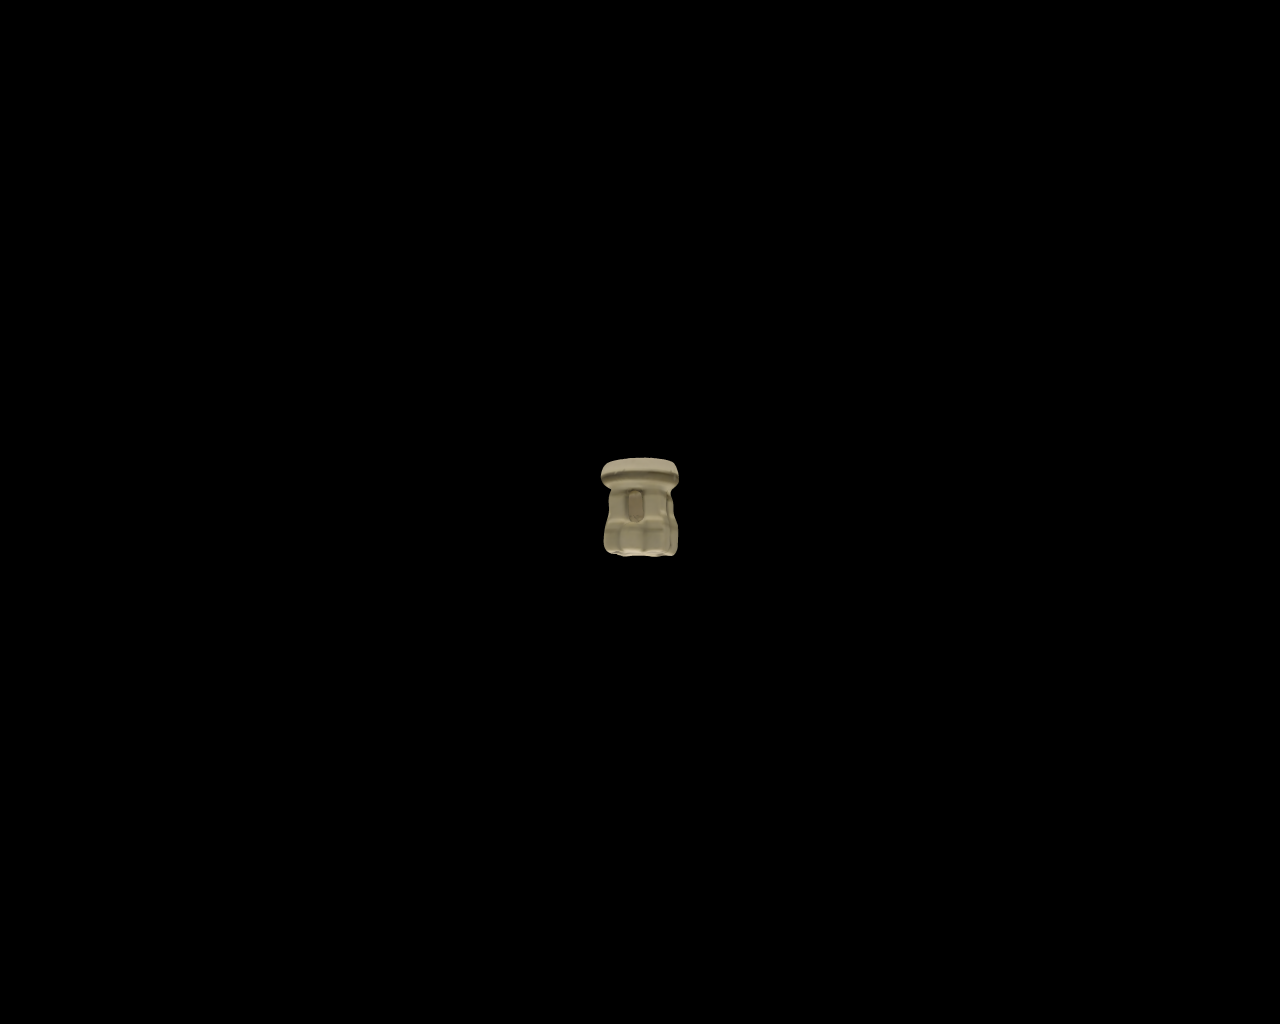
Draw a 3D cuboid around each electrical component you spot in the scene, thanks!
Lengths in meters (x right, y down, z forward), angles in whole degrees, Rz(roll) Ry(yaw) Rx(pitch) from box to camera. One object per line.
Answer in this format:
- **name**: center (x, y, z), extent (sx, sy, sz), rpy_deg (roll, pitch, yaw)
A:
- **electrical component**: center (0.001, -0.003, 0.650), extent (0.048, 0.055, 0.066), rpy_deg (-1, -7, 11)
